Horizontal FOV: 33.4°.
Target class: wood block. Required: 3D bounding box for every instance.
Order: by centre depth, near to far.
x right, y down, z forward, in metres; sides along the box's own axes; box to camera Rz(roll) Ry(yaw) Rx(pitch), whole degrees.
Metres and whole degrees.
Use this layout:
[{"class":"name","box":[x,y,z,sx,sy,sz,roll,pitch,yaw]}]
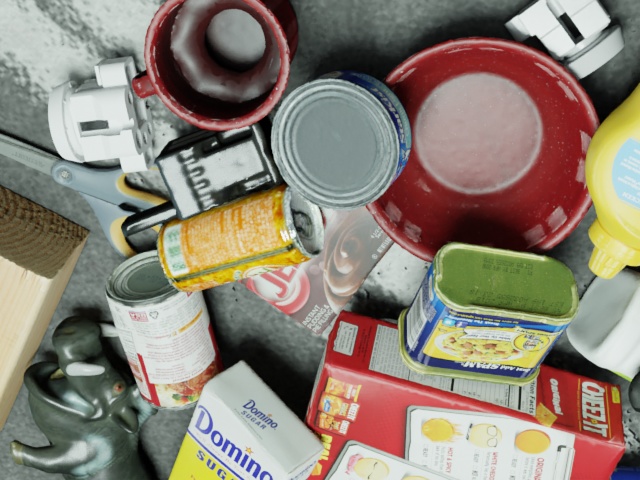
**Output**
[{"class":"wood block","box":[-0.265,0.072,0.816,0.091,0.090,0.206,27,115,-5]}]

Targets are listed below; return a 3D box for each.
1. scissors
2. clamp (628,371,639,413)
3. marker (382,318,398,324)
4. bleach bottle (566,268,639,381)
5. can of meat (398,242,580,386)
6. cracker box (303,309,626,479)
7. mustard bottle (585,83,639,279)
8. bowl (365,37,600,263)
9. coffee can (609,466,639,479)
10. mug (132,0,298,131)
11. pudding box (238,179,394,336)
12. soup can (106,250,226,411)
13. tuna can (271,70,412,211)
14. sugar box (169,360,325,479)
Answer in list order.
[{"class":"scissors","box":[-0.182,-0.031,0.796,0.202,0.016,0.096,9,115,5]},{"class":"clamp","box":[0.303,0.035,0.659,0.164,0.036,0.210,18,104,-10]},{"class":"marker","box":[0.076,0.071,0.799,0.121,0.020,0.020,8,115,6]},{"class":"bleach bottle","box":[0.296,0.111,0.736,0.250,0.102,0.068,31,95,-5]},{"class":"can of meat","box":[0.111,0.050,0.712,0.102,0.057,0.084,8,144,-8]},{"class":"cracker box","box":[0.094,0.152,0.791,0.213,0.072,0.164,15,129,1]},{"class":"mustard bottle","box":[0.216,-0.054,0.642,0.096,0.058,0.192,20,121,-8]},{"class":"bowl","box":[0.105,-0.062,0.715,0.162,0.055,0.162,3,114,7]},{"class":"coffee can","box":[0.272,0.220,0.789,0.140,0.102,0.103,0,114,9]},{"class":"mug","box":[-0.070,-0.123,0.701,0.117,0.081,0.093,-23,108,17]},{"class":"pudding box","box":[-0.005,0.001,0.770,0.090,0.039,0.114,34,114,-6]},{"class":"soup can","box":[-0.114,0.066,0.791,0.068,0.068,0.102,-5,123,11]},{"class":"tuna can","box":[0.014,-0.064,0.680,0.086,0.033,0.086,8,113,20]},{"class":"sugar box","box":[-0.064,0.181,0.810,0.093,0.048,0.176,43,139,21]}]
